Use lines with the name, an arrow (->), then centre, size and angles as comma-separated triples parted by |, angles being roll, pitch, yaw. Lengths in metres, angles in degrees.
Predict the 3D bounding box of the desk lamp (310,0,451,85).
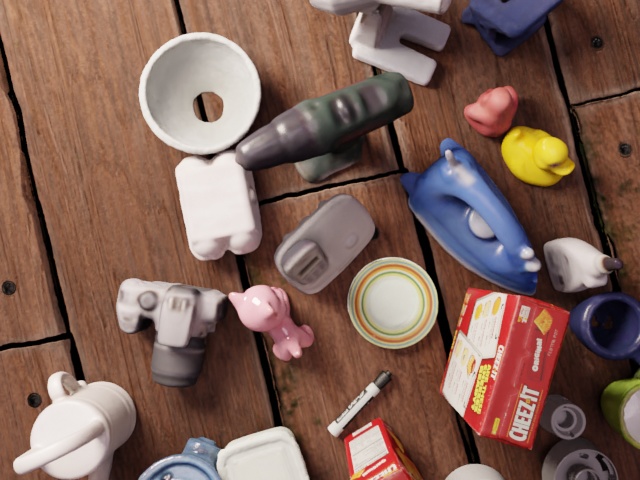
desk lamp -> 0.087, -0.317, 0.751 | 0.203, 0.213, 0.118 | 22, 88, 0

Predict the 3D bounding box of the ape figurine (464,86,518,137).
ape figurine -> 0.248, -0.189, 0.811 | 0.078, 0.092, 0.076 | -7, 88, -1

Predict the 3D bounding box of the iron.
iron -> 0.231, -0.022, 0.780 | 0.118, 0.141, 0.258 | -41, 89, -2

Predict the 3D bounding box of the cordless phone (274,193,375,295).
cordless phone -> 0.007, 0.003, 0.752 | 0.094, 0.185, 0.147 | 42, 88, 1

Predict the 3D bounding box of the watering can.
watering can -> -0.307, 0.257, 0.730 | 0.101, 0.194, 0.173 | -43, 89, -2

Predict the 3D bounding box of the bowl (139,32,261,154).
bowl -> -0.163, -0.199, 0.810 | 0.167, 0.074, 0.167 | 0, 88, -1

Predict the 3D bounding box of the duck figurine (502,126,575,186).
duck figurine -> 0.314, -0.124, 0.813 | 0.104, 0.086, 0.077 | 40, 88, 0

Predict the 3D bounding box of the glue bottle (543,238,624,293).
glue bottle -> 0.354, 0.034, 0.765 | 0.037, 0.173, 0.078 | -13, 88, -1

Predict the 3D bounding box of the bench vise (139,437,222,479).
bench vise -> -0.183, 0.376, 0.716 | 0.121, 0.219, 0.207 | 4, 88, -1

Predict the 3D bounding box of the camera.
camera -> -0.208, 0.128, 0.784 | 0.143, 0.100, 0.137 | 8, 88, -1

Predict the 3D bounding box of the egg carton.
egg carton -> -0.140, -0.050, 0.808 | 0.107, 0.069, 0.150 | -12, 88, -2

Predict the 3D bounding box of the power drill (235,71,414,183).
power drill -> 0.006, -0.135, 0.745 | 0.229, 0.208, 0.076 | -27, 88, -2

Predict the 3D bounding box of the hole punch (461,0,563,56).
hole punch -> 0.273, -0.336, 0.817 | 0.108, 0.091, 0.101 | -39, 89, -2

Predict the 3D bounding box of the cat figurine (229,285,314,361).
cat figurine -> -0.064, 0.110, 0.780 | 0.067, 0.117, 0.128 | -37, 89, -2

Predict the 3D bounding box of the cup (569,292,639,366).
cup -> 0.400, 0.125, 0.802 | 0.092, 0.095, 0.118 | -42, 89, -2
